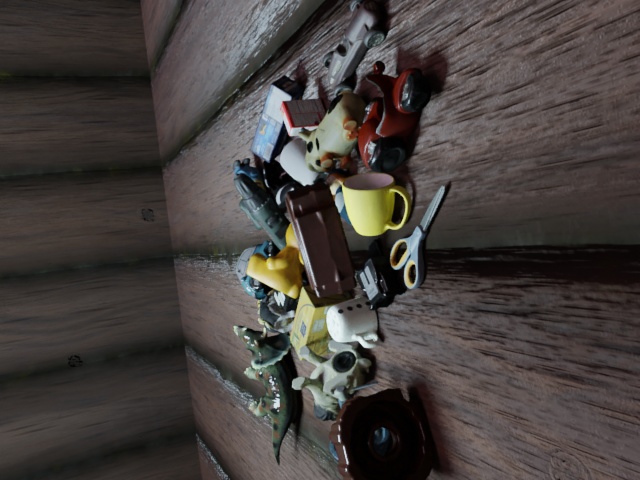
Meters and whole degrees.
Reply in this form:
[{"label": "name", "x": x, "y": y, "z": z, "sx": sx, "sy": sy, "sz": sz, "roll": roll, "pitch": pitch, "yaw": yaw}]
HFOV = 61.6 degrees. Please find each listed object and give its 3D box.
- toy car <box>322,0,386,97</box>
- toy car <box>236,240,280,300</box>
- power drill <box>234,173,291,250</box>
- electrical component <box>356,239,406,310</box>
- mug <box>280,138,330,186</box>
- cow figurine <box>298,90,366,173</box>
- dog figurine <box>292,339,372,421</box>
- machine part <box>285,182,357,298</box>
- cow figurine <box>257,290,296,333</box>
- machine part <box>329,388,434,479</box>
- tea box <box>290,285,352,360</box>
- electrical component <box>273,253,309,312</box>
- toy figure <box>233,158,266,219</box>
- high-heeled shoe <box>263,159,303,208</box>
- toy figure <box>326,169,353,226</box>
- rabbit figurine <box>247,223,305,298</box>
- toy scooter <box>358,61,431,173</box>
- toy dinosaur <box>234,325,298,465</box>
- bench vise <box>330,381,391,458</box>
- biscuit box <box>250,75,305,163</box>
[{"label": "toy car", "x": 0.052, "y": -0.338, "z": 0.956, "sx": 0.202, "sy": 0.053, "sz": 0.089, "roll": -47, "pitch": 58, "yaw": 57}, {"label": "toy car", "x": -0.167, "y": 0.070, "z": 1.410, "sx": 0.109, "sy": 0.103, "sz": 0.161, "roll": 34, "pitch": -107, "yaw": -77}, {"label": "power drill", "x": -0.144, "y": -0.079, "z": 1.330, "sx": 0.232, "sy": 0.086, "sz": 0.207, "roll": 51, "pitch": 168, "yaw": -17}, {"label": "electrical component", "x": 0.102, "y": 0.058, "z": 0.965, "sx": 0.075, "sy": 0.048, "sz": 0.119, "roll": -53, "pitch": 51, "yaw": 56}, {"label": "mug", "x": -0.019, "y": -0.164, "z": 1.136, "sx": 0.107, "sy": 0.081, "sz": 0.109, "roll": 51, "pitch": 126, "yaw": 31}, {"label": "cow figurine", "x": 0.023, "y": -0.197, "z": 1.011, "sx": 0.195, "sy": 0.085, "sz": 0.127, "roll": -53, "pitch": 42, "yaw": 49}, {"label": "dog figurine", "x": 0.049, "y": 0.309, "z": 1.130, "sx": 0.173, "sy": 0.121, "sz": 0.190, "roll": -3, "pitch": 137, "yaw": 31}, {"label": "machine part", "x": -0.002, "y": -0.003, "z": 1.030, "sx": 0.201, "sy": 0.087, "sz": 0.201, "roll": -120, "pitch": 15, "yaw": -78}, {"label": "cow figurine", "x": -0.131, "y": 0.190, "z": 1.441, "sx": 0.168, "sy": 0.098, "sz": 0.068, "roll": 38, "pitch": 137, "yaw": 56}, {"label": "machine part", "x": 0.104, "y": 0.338, "z": 0.902, "sx": 0.056, "sy": 0.179, "sz": 0.179, "roll": 131, "pitch": 127, "yaw": -63}, {"label": "tea box", "x": 0.002, "y": 0.173, "z": 1.153, "sx": 0.068, "sy": 0.098, "sz": 0.169, "roll": 58, "pitch": 144, "yaw": 41}, {"label": "electrical component", "x": -0.076, "y": 0.112, "z": 1.348, "sx": 0.115, "sy": 0.058, "sz": 0.134, "roll": -118, "pitch": 32, "yaw": -42}, {"label": "toy figure", "x": -0.188, "y": -0.138, "z": 1.492, "sx": 0.089, "sy": 0.082, "sz": 0.180, "roll": 90, "pitch": 155, "yaw": -65}, {"label": "high-heeled shoe", "x": -0.087, "y": -0.148, "z": 1.241, "sx": 0.249, "sy": 0.086, "sz": 0.145, "roll": 147, "pitch": 101, "yaw": -78}, {"label": "toy figure", "x": 0.049, "y": -0.089, "z": 1.028, "sx": 0.064, "sy": 0.057, "sz": 0.155, "roll": -42, "pitch": 47, "yaw": 14}, {"label": "rabbit figurine", "x": -0.062, "y": 0.035, "z": 1.211, "sx": 0.163, "sy": 0.121, "sz": 0.173, "roll": 16, "pitch": 75, "yaw": 42}, {"label": "toy scooter", "x": 0.104, "y": -0.206, "z": 0.854, "sx": 0.135, "sy": 0.075, "sz": 0.183, "roll": 63, "pitch": 146, "yaw": 35}, {"label": "toy dinosaur", "x": -0.118, "y": 0.412, "z": 1.468, "sx": 0.192, "sy": 0.131, "sz": 0.404, "roll": -34, "pitch": 72, "yaw": 63}, {"label": "bench vise", "x": 0.082, "y": 0.382, "z": 0.990, "sx": 0.224, "sy": 0.129, "sz": 0.240, "roll": -115, "pitch": 5, "yaw": -72}, {"label": "biscuit box", "x": -0.101, "y": -0.276, "z": 1.247, "sx": 0.059, "sy": 0.063, "sz": 0.202, "roll": 34, "pitch": 136, "yaw": 6}]
